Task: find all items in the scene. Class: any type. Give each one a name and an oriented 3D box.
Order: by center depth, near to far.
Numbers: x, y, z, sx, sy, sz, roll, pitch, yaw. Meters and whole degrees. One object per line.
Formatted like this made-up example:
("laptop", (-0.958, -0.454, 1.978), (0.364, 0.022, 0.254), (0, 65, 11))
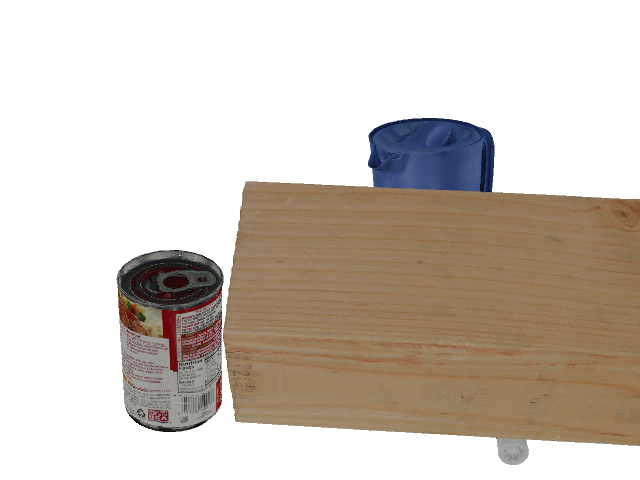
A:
("wood block", (0.063, 0.036, 0.518), (0.206, 0.091, 0.090), (3, -36, 3))
("soup can", (-0.098, 0.067, 0.706), (0.068, 0.102, 0.068), (2, 30, -1))
("marker", (0.125, 0.105, 0.723), (0.020, 0.020, 0.121), (0, 29, 4))
("pitcher", (0.137, -0.022, 1.285), (0.149, 0.243, 0.145), (-1, 24, 6))
